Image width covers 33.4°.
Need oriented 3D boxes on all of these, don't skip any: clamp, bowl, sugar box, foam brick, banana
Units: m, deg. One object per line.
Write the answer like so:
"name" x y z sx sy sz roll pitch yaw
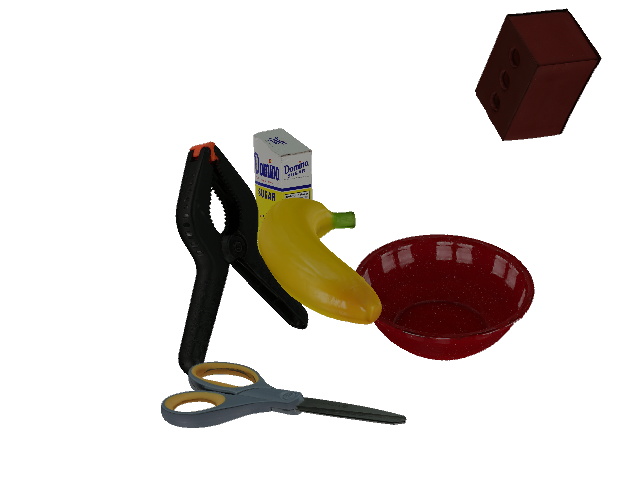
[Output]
"clamp" -0.082 0.011 1.017 0.036 0.210 0.164 -8 0 41
"bowl" 0.110 0.059 0.967 0.162 0.055 0.162 -1 33 1
"sugar box" -0.044 -0.034 1.260 0.048 0.176 0.093 -13 26 -20
"foam brick" 0.151 -0.116 0.750 0.051 0.053 0.078 -11 -34 -20
"banana" -0.005 0.005 0.675 0.069 0.037 0.198 -2 19 -2

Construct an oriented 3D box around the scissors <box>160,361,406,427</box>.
"scissors" -0.042 0.130 0.815 0.202 0.016 0.096 12 28 42
